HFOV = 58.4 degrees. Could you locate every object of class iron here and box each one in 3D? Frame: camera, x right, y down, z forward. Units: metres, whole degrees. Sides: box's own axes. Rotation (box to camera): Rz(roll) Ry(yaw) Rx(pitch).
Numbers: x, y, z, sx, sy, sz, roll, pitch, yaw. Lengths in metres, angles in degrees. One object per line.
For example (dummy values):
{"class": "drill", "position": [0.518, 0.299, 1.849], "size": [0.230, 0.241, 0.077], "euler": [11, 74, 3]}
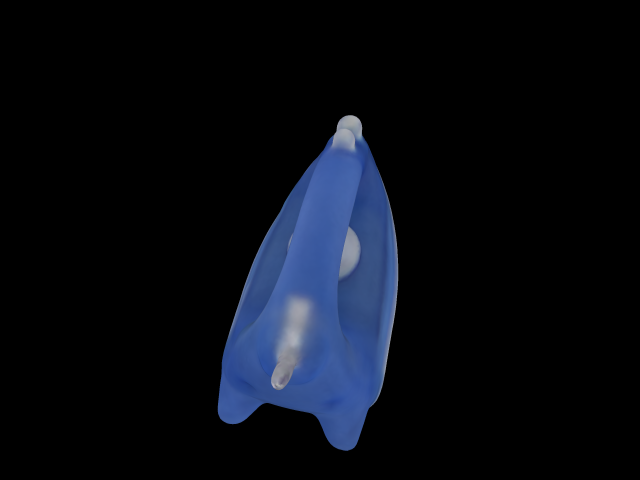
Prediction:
{"class": "iron", "position": [0.004, 0.001, 0.400], "size": [0.118, 0.141, 0.258], "euler": [11, 66, 5]}
